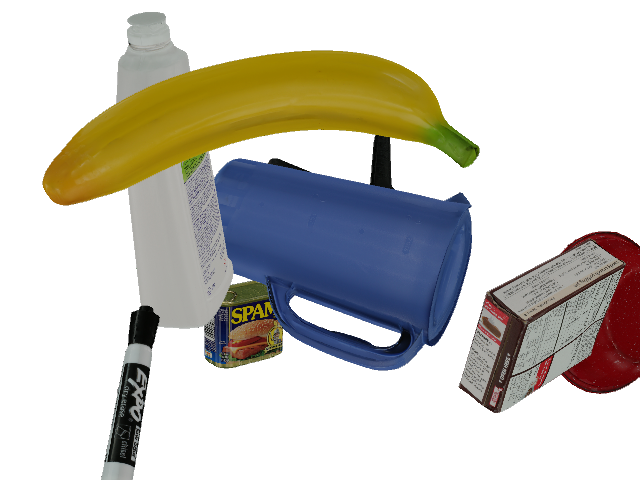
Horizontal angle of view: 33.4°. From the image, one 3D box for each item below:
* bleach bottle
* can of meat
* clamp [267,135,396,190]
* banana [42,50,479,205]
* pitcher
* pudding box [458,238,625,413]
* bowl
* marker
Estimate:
[{"bbox_3d":[-0.118,-0.058,0.842,0.068,0.251,0.102,2,31,9],"label":"bleach bottle"},{"bbox_3d":[-0.092,0.100,1.279,0.101,0.084,0.058,-10,19,-37],"label":"can of meat"},{"bbox_3d":[0.046,-0.040,1.196,0.164,0.210,0.036,-14,-37,-23],"label":"clamp"},{"bbox_3d":[-0.028,-0.056,0.489,0.197,0.037,0.070,-8,44,-11],"label":"banana"},{"bbox_3d":[0.010,0.011,0.988,0.243,0.145,0.149,15,20,17],"label":"pitcher"},{"bbox_3d":[0.153,0.058,0.736,0.113,0.090,0.039,-25,48,-36],"label":"pudding box"},{"bbox_3d":[0.293,0.071,1.035,0.161,0.162,0.055,0,0,-28],"label":"bowl"},{"bbox_3d":[-0.118,0.097,0.666,0.020,0.121,0.020,4,-28,2],"label":"marker"}]
